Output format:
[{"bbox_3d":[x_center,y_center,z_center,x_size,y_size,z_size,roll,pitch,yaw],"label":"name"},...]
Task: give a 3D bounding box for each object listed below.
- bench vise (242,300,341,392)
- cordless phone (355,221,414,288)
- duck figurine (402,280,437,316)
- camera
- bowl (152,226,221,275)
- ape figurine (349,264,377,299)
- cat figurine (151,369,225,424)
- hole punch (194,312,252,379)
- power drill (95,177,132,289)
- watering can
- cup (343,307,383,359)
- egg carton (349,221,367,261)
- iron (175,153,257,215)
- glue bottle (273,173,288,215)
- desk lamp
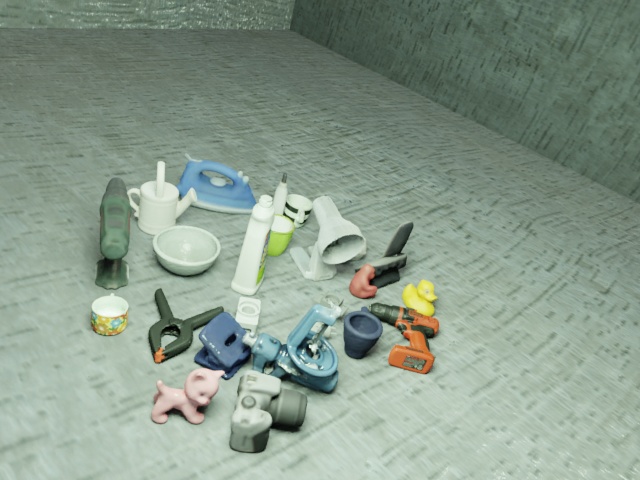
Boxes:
[{"bbox_3d":[-0.046,0.214,1.156,0.208,0.220,0.121,5,33,-18],"label":"bench vise"},{"bbox_3d":[0.184,0.030,1.578,0.094,0.185,0.148,37,37,30],"label":"cordless phone"},{"bbox_3d":[0.272,0.145,1.534,0.078,0.086,0.104,-11,41,-36],"label":"duck figurine"},{"bbox_3d":[-0.094,0.318,1.085,0.137,0.101,0.143,12,32,-6],"label":"camera"},{"bbox_3d":[-0.337,0.038,1.438,0.167,0.075,0.167,12,32,-7],"label":"bowl"},{"bbox_3d":[0.120,0.105,1.521,0.076,0.092,0.077,5,33,-17],"label":"ape figurine"},{"bbox_3d":[-0.243,0.279,1.063,0.128,0.118,0.067,5,33,-17],"label":"cat figurine"},{"bbox_3d":[-0.195,0.218,1.204,0.101,0.091,0.109,25,33,14],"label":"hole punch"},{"bbox_3d":[-0.473,-0.005,1.315,0.076,0.208,0.229,2,34,-21],"label":"power drill"},{"bbox_3d":[-0.421,-0.118,1.529,0.173,0.194,0.100,-8,39,-33],"label":"watering can"},{"bbox_3d":[0.091,0.218,1.329,0.091,0.095,0.118,14,32,-3],"label":"cup"},{"bbox_3d":[0.069,0.001,1.683,0.107,0.069,0.150,-6,38,-31],"label":"egg carton"},{"bbox_3d":[-0.298,-0.169,1.714,0.258,0.141,0.118,13,32,-5],"label":"iron"},{"bbox_3d":[-0.118,-0.121,1.689,0.037,0.173,0.078,11,32,-7],"label":"glue bottle"},{"bbox_3d":[0.014,0.005,1.513,0.118,0.213,0.202,-4,37,-29],"label":"desk lamp"}]
